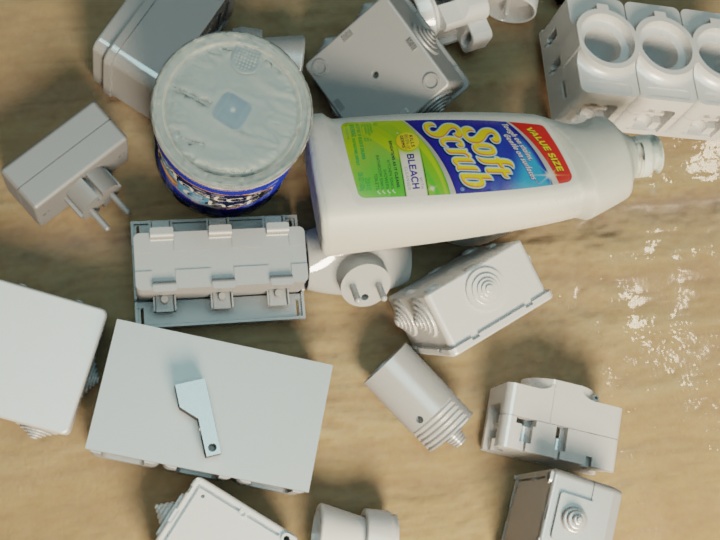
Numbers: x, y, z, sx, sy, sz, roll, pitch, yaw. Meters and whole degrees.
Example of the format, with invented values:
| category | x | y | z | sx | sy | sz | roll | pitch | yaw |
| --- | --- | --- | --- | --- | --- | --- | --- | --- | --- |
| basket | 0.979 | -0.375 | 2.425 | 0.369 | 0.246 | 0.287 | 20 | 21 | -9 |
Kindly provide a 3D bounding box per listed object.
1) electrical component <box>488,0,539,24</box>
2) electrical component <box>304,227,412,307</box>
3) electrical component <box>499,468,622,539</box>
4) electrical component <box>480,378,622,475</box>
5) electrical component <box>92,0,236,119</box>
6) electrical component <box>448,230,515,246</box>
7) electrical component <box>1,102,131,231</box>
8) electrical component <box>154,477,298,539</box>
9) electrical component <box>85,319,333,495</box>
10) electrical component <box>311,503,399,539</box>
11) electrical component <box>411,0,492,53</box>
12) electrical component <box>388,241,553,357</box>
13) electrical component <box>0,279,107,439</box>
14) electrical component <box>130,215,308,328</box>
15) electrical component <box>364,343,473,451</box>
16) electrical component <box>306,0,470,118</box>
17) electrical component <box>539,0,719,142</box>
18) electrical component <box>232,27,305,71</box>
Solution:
| category | x | y | z | sx | sy | sz | roll | pitch | yaw |
| --- | --- | --- | --- | --- | --- | --- | --- | --- | --- |
| electrical component | 0.112 | -0.252 | 0.882 | 0.079 | 0.043 | 0.077 | 14 | 75 | -7 |
| electrical component | 0.000 | 0.000 | 0.785 | 0.077 | 0.044 | 0.079 | -4 | 34 | -12 |
| electrical component | 0.145 | 0.179 | 0.757 | 0.061 | 0.096 | 0.061 | 19 | 73 | -7 |
| electrical component | 0.142 | 0.114 | 0.796 | 0.089 | 0.050 | 0.055 | 14 | 74 | -8 |
| electrical component | -0.144 | -0.176 | 0.795 | 0.057 | 0.078 | 0.113 | 33 | 73 | -5 |
| electrical component | 0.088 | -0.067 | 0.821 | 0.099 | 0.064 | 0.099 | 3 | 76 | -10 |
| electrical component | -0.198 | -0.062 | 0.773 | 0.083 | 0.047 | 0.075 | -42 | 87 | -17 |
| electrical component | -0.097 | 0.186 | 0.730 | 0.096 | 0.061 | 0.061 | 31 | 72 | 5 |
| electrical component | -0.104 | 0.097 | 0.746 | 0.150 | 0.061 | 0.089 | 13 | 75 | -8 |
| electrical component | -0.004 | 0.188 | 0.752 | 0.055 | 0.045 | 0.045 | 8 | 75 | -9 |
| electrical component | 0.062 | -0.207 | 0.854 | 0.057 | 0.058 | 0.078 | -21 | 81 | -18 |
| electrical component | 0.077 | 0.020 | 0.782 | 0.100 | 0.100 | 0.048 | -29 | 96 | -16 |
| electrical component | -0.228 | 0.061 | 0.737 | 0.100 | 0.048 | 0.099 | 17 | 74 | -7 |
| electrical component | -0.101 | -0.002 | 0.769 | 0.121 | 0.063 | 0.078 | -3 | 77 | -12 |
| electrical component | 0.046 | 0.097 | 0.785 | 0.043 | 0.043 | 0.081 | -43 | 88 | -17 |
| electrical component | 0.019 | -0.147 | 0.813 | 0.100 | 0.048 | 0.099 | -37 | 85 | 23 |
| electrical component | 0.229 | -0.162 | 0.860 | 0.150 | 0.061 | 0.089 | 3 | 66 | -15 |
| electrical component | -0.072 | -0.161 | 0.823 | 0.055 | 0.045 | 0.045 | 7 | 76 | -9 |
